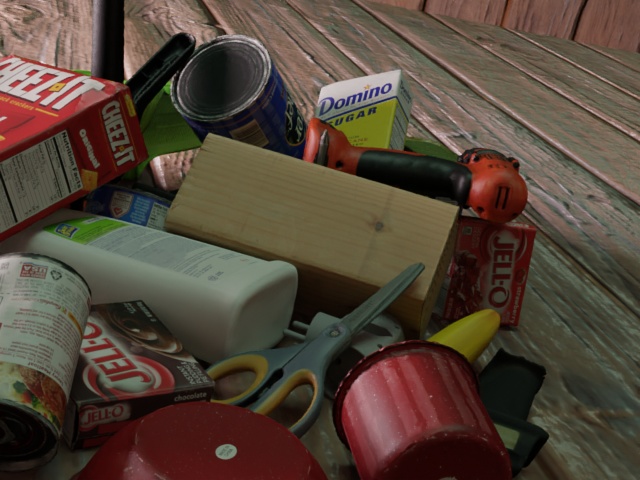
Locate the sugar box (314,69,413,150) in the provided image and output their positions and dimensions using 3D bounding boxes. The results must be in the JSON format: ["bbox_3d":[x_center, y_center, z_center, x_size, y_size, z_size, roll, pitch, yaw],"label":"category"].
[{"bbox_3d":[0.034,-0.089,1.053,0.093,0.048,0.176,-9,49,23],"label":"sugar box"}]

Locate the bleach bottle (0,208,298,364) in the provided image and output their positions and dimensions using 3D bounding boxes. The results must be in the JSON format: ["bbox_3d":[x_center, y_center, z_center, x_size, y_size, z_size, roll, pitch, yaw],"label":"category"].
[{"bbox_3d":[-0.149,0.018,0.793,0.251,0.068,0.102,19,19,22],"label":"bleach bottle"}]

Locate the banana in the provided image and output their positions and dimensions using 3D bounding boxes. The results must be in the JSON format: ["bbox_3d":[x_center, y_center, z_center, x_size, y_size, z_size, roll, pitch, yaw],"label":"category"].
[{"bbox_3d":[0.079,0.089,0.742,0.037,0.070,0.197,58,22,6],"label":"banana"}]

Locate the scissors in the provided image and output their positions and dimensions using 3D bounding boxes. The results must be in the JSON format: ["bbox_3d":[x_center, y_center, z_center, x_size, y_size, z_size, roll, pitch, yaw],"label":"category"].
[{"bbox_3d":[-0.010,0.067,0.713,0.096,0.016,0.201,9,39,26],"label":"scissors"}]

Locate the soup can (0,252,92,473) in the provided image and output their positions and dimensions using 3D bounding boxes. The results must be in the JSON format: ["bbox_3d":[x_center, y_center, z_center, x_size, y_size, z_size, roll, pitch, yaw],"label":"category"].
[{"bbox_3d":[-0.167,0.065,0.584,0.068,0.069,0.102,10,46,-8],"label":"soup can"}]

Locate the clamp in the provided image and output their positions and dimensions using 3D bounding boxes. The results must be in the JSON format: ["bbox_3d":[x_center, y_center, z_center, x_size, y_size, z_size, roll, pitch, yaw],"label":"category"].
[{"bbox_3d":[-0.178,-0.118,0.951,0.036,0.210,0.164,20,5,21],"label":"clamp"}]

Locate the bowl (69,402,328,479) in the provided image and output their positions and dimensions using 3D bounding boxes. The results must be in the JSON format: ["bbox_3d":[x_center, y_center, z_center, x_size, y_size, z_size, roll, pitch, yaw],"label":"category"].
[{"bbox_3d":[-0.055,0.131,0.554,0.162,0.055,0.162,12,20,-5],"label":"bowl"}]

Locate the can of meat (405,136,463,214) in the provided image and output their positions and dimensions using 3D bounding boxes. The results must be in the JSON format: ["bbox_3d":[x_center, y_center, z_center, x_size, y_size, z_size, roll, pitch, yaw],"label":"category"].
[{"bbox_3d":[0.111,-0.053,1.115,0.057,0.084,0.102,3,22,-28],"label":"can of meat"}]

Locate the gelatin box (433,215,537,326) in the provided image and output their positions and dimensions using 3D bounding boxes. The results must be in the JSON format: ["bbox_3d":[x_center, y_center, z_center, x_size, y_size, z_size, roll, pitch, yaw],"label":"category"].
[{"bbox_3d":[0.140,0.026,0.910,0.073,0.089,0.030,6,12,-19],"label":"gelatin box"}]

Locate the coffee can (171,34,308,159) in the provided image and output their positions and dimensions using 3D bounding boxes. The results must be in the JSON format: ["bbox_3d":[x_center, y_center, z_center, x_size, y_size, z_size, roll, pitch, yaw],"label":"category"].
[{"bbox_3d":[-0.072,-0.119,1.054,0.103,0.102,0.140,25,-18,31],"label":"coffee can"}]

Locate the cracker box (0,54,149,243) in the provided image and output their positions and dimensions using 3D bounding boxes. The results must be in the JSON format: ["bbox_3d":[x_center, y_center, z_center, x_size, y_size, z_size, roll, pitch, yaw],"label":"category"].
[{"bbox_3d":[-0.264,-0.062,0.797,0.164,0.072,0.213,20,42,39],"label":"cracker box"}]

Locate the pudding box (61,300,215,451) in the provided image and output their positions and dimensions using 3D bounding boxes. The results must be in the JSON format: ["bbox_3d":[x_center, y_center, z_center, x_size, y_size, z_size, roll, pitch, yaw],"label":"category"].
[{"bbox_3d":[-0.131,0.081,0.665,0.089,0.039,0.114,-3,25,-35],"label":"pudding box"}]

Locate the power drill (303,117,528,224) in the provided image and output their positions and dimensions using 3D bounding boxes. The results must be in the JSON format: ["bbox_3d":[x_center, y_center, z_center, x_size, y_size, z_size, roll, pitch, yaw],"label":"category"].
[{"bbox_3d":[0.079,-0.064,0.924,0.187,0.057,0.184,8,10,-1],"label":"power drill"}]

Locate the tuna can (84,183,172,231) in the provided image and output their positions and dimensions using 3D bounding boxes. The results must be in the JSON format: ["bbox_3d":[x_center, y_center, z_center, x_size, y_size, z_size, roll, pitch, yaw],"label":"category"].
[{"bbox_3d":[-0.150,-0.017,0.871,0.086,0.034,0.086,16,-11,3],"label":"tuna can"}]

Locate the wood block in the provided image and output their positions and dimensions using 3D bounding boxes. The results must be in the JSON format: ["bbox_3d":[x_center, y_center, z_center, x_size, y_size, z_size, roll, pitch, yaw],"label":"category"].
[{"bbox_3d":[-0.006,0.001,0.836,0.206,0.090,0.090,18,63,12],"label":"wood block"}]

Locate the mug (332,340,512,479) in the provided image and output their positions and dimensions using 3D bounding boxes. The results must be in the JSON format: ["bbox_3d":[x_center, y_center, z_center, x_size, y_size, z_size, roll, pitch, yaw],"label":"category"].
[{"bbox_3d":[0.068,0.125,0.619,0.117,0.093,0.081,45,11,-27],"label":"mug"}]
